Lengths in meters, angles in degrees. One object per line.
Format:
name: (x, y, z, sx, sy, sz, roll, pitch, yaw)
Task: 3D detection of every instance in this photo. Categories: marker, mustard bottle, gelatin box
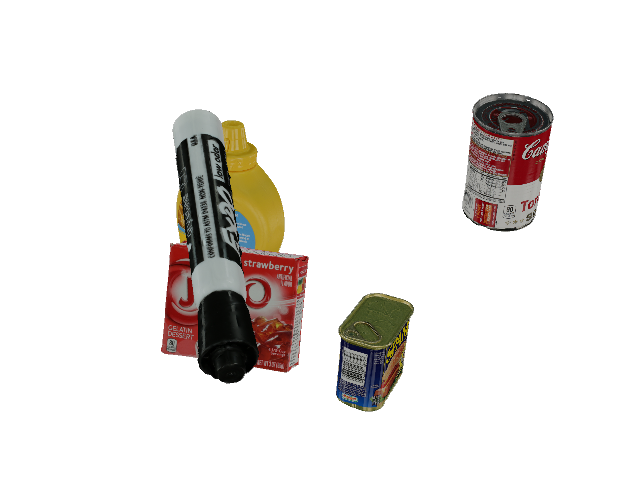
marker: (-0.037, -0.001, 0.364, 0.020, 0.020, 0.121, 0, 44, -13)
mustard bottle: (-0.076, -0.007, 0.884, 0.096, 0.192, 0.058, 20, 31, 30)
gelatin box: (-0.056, 0.041, 0.689, 0.089, 0.073, 0.030, 7, 6, 14)

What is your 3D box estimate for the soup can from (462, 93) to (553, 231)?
soup can: (0.161, -0.067, 0.930, 0.068, 0.102, 0.068, 1, 37, -1)

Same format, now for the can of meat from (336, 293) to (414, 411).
can of meat: (0.055, 0.117, 1.113, 0.057, 0.084, 0.102, 15, 29, 18)
